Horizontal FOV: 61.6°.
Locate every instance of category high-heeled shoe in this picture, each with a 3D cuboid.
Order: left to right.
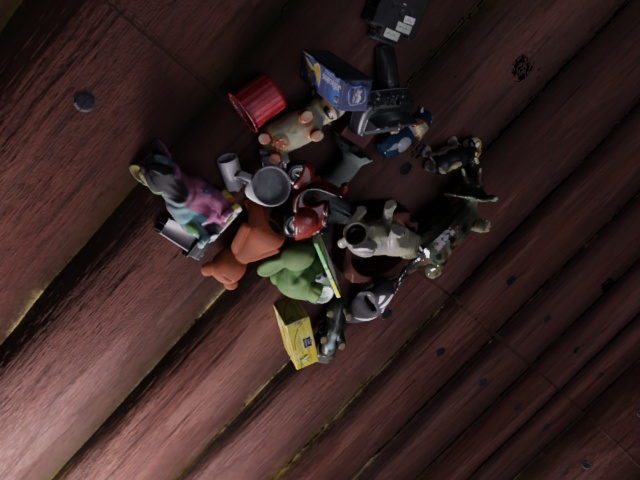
[{"bbox_3d":[0.115,0.174,1.405,0.145,0.086,0.248,-26,161,-52],"label":"high-heeled shoe"}]

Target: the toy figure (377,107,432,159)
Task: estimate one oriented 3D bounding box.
[{"bbox_3d":[0.206,-0.249,1.263,0.154,0.058,0.064,-35,168,-6],"label":"toy figure"}]

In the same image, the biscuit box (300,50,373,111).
[{"bbox_3d":[0.027,-0.309,1.032,0.063,0.203,0.059,-6,124,-23],"label":"biscuit box"}]

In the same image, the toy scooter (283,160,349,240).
[{"bbox_3d":[-0.009,-0.081,1.151,0.135,0.075,0.183,4,116,-3],"label":"toy scooter"}]

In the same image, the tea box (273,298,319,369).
[{"bbox_3d":[-0.062,0.243,1.410,0.068,0.098,0.169,-22,129,-13],"label":"tea box"}]

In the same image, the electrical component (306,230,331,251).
[{"bbox_3d":[-0.003,-0.004,1.331,0.063,0.021,0.093,-15,124,-19],"label":"electrical component"}]

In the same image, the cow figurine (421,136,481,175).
[{"bbox_3d":[0.345,-0.211,1.332,0.167,0.098,0.068,-21,121,-14],"label":"cow figurine"}]

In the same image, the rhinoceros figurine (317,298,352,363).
[{"bbox_3d":[0.027,0.249,1.460,0.073,0.112,0.190,11,103,-15],"label":"rhinoceros figurine"}]

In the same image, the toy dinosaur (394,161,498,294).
[{"bbox_3d":[0.321,-0.017,1.393,0.405,0.131,0.192,-50,149,0],"label":"toy dinosaur"}]

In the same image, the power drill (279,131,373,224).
[{"bbox_3d":[0.006,-0.137,1.207,0.232,0.086,0.207,24,106,-29],"label":"power drill"}]

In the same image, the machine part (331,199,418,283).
[{"bbox_3d":[0.135,0.001,1.366,0.201,0.087,0.201,-6,121,-25],"label":"machine part"}]

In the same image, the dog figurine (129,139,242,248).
[{"bbox_3d":[-0.272,-0.099,1.085,0.108,0.191,0.219,-44,95,8],"label":"dog figurine"}]

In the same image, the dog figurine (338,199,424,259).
[{"bbox_3d":[0.147,0.009,1.270,0.172,0.121,0.190,-10,151,19],"label":"dog figurine"}]

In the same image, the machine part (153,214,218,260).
[{"bbox_3d":[-0.295,-0.008,1.166,0.084,0.039,0.138,-43,131,10],"label":"machine part"}]

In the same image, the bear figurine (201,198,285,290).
[{"bbox_3d":[-0.171,0.013,1.212,0.196,0.132,0.120,-37,130,22],"label":"bear figurine"}]

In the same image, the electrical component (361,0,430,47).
[{"bbox_3d":[0.152,-0.467,1.092,0.115,0.058,0.134,11,114,-31],"label":"electrical component"}]

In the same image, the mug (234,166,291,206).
[{"bbox_3d":[-0.127,-0.112,1.108,0.109,0.107,0.080,15,86,-21],"label":"mug"}]

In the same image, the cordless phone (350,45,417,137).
[{"bbox_3d":[0.125,-0.318,1.134,0.146,0.089,0.184,-15,99,-29],"label":"cordless phone"}]

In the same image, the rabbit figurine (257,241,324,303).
[{"bbox_3d":[-0.060,0.052,1.268,0.159,0.121,0.170,13,147,3],"label":"rabbit figurine"}]

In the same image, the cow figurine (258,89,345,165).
[{"bbox_3d":[-0.033,-0.240,1.103,0.195,0.127,0.085,-29,115,5],"label":"cow figurine"}]
